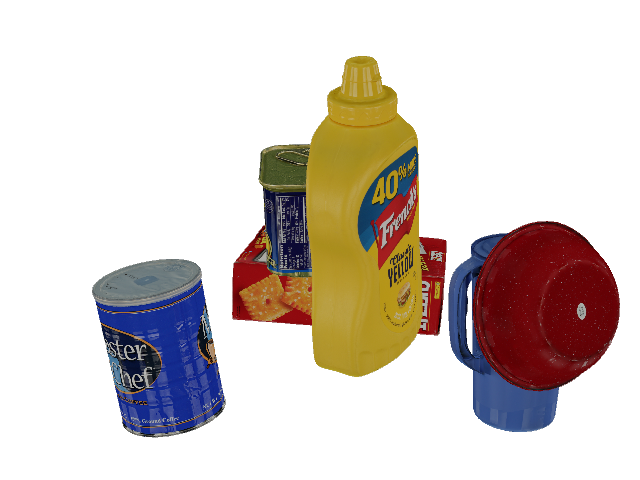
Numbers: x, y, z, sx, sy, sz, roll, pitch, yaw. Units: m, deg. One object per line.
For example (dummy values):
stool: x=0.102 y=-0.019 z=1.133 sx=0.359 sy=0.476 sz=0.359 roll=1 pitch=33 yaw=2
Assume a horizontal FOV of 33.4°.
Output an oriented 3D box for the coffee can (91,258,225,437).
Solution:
coffee can: x=-0.152 y=0.101 z=1.016 sx=0.103 sy=0.140 sz=0.103 roll=-8 pitch=18 yaw=2

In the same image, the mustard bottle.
mustard bottle: x=0.028 y=-0.019 z=0.655 sx=0.058 sy=0.192 sz=0.096 roll=14 pitch=32 yaw=30

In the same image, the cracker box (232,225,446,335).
cracker box: x=0.025 y=0.041 z=1.145 sx=0.214 sy=0.072 sz=0.164 roll=5 pitch=15 yaw=7

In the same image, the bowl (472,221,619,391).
bowl: x=0.222 y=0.063 z=0.986 sx=0.161 sy=0.162 sz=0.055 roll=0 pitch=2 yaw=-26

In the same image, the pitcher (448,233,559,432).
pitcher: x=0.246 y=0.120 z=1.374 sx=0.149 sy=0.243 sz=0.144 roll=5 pitch=18 yaw=16

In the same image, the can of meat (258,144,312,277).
can of meat: x=-0.021 y=-0.026 z=0.903 sx=0.057 sy=0.084 sz=0.102 roll=-2 pitch=24 yaw=-1
